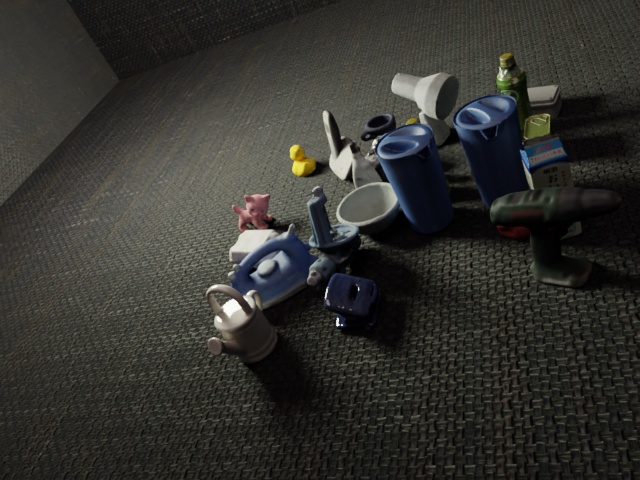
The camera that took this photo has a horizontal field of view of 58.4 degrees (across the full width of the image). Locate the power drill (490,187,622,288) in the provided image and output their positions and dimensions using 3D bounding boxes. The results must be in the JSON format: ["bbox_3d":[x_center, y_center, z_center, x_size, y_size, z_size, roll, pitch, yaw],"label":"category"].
[{"bbox_3d":[0.433,-0.013,1.044,0.228,0.209,0.076,8,48,40],"label":"power drill"}]

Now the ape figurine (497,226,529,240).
[{"bbox_3d":[0.408,-0.050,1.209,0.078,0.092,0.076,-25,35,4],"label":"ape figurine"}]

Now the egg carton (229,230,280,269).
[{"bbox_3d":[-0.164,0.025,1.516,0.149,0.070,0.107,-1,43,33],"label":"egg carton"}]

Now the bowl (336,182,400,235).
[{"bbox_3d":[0.130,-0.066,1.431,0.167,0.075,0.167,-18,36,14],"label":"bowl"}]

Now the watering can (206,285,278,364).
[{"bbox_3d":[-0.176,0.173,1.224,0.100,0.194,0.173,-17,36,14],"label":"watering can"}]

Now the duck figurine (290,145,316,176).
[{"bbox_3d":[-0.061,-0.254,1.789,0.077,0.086,0.104,-31,35,-4],"label":"duck figurine"}]

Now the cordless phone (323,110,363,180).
[{"bbox_3d":[0.057,-0.275,1.650,0.094,0.185,0.147,-31,35,-5],"label":"cordless phone"}]

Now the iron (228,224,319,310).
[{"bbox_3d":[-0.132,0.072,1.370,0.258,0.142,0.118,-32,35,-7],"label":"iron"}]

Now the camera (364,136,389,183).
[{"bbox_3d":[0.199,-0.226,1.567,0.136,0.101,0.143,15,53,44],"label":"camera"}]

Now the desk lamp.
[{"bbox_3d":[0.290,-0.362,1.580,0.202,0.214,0.118,16,53,45],"label":"desk lamp"}]

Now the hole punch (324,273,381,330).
[{"bbox_3d":[0.071,0.124,1.213,0.100,0.091,0.109,-10,39,24],"label":"hole punch"}]

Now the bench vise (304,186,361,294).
[{"bbox_3d":[0.023,0.002,1.288,0.121,0.220,0.207,-15,37,18],"label":"bench vise"}]

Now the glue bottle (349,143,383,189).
[{"bbox_3d":[0.113,-0.183,1.505,0.077,0.173,0.037,3,45,37],"label":"glue bottle"}]

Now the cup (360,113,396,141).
[{"bbox_3d":[0.179,-0.305,1.686,0.118,0.095,0.091,-36,36,-12],"label":"cup"}]

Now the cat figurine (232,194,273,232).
[{"bbox_3d":[-0.192,-0.087,1.634,0.127,0.118,0.067,-6,40,28],"label":"cat figurine"}]
